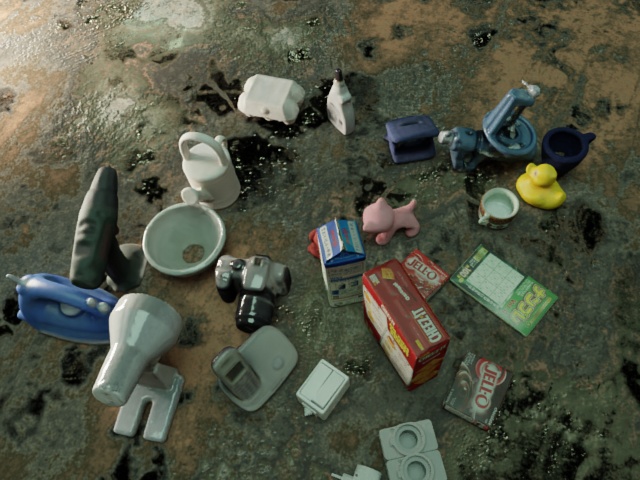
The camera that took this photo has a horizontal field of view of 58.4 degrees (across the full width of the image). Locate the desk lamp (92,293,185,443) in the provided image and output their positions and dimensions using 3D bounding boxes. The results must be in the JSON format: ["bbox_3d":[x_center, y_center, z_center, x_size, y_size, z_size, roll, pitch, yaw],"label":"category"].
[{"bbox_3d":[-0.305,0.221,0.980,0.117,0.214,0.203,7,62,8],"label":"desk lamp"}]

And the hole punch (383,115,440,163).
[{"bbox_3d":[0.199,-0.236,1.261,0.108,0.091,0.101,-11,61,-1],"label":"hole punch"}]

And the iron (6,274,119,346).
[{"bbox_3d":[-0.459,0.123,1.086,0.258,0.141,0.119,12,63,11],"label":"iron"}]

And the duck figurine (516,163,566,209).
[{"bbox_3d":[0.463,-0.118,1.181,0.077,0.086,0.104,-42,67,-17],"label":"duck figurine"}]

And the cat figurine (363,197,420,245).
[{"bbox_3d":[0.138,-0.047,1.148,0.128,0.118,0.067,-20,62,-6],"label":"cat figurine"}]

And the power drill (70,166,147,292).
[{"bbox_3d":[-0.406,0.003,1.109,0.075,0.208,0.229,2,62,6],"label":"power drill"}]

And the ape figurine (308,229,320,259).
[{"bbox_3d":[0.011,0.004,1.144,0.076,0.092,0.077,-9,61,0],"label":"ape figurine"}]

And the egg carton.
[{"bbox_3d":[-0.114,-0.330,1.347,0.150,0.069,0.107,12,63,11],"label":"egg carton"}]

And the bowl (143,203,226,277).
[{"bbox_3d":[-0.269,0.011,1.171,0.167,0.075,0.167,-2,61,3],"label":"bowl"}]

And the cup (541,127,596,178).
[{"bbox_3d":[0.515,-0.180,1.206,0.118,0.095,0.091,-22,62,-7],"label":"cup"}]

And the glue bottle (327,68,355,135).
[{"bbox_3d":[0.045,-0.313,1.267,0.037,0.173,0.078,-33,64,-13],"label":"glue bottle"}]

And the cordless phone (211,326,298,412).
[{"bbox_3d":[-0.116,0.207,0.990,0.094,0.185,0.148,33,69,20],"label":"cordless phone"}]

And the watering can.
[{"bbox_3d":[-0.232,-0.148,1.186,0.101,0.194,0.173,-7,61,1],"label":"watering can"}]

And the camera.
[{"bbox_3d":[-0.136,0.102,1.097,0.143,0.101,0.137,5,62,7],"label":"camera"}]

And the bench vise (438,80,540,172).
[{"bbox_3d":[0.357,-0.221,1.168,0.207,0.220,0.121,-19,62,-6],"label":"bench vise"}]
